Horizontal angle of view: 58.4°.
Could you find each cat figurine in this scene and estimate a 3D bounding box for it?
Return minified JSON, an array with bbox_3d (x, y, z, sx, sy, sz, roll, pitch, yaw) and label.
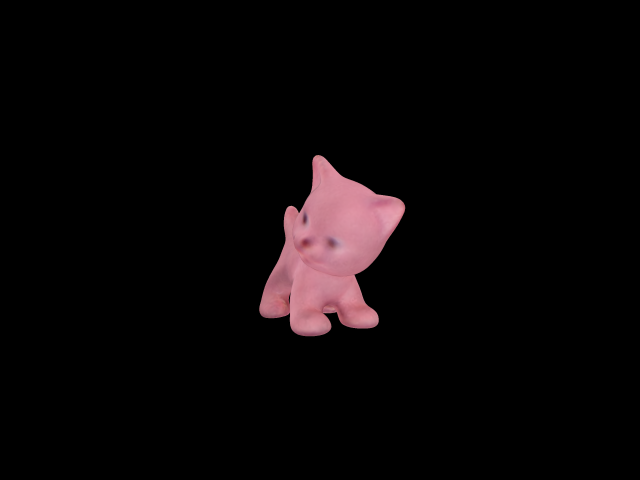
[{"bbox_3d":[0.004,0.001,0.400,0.067,0.118,0.127,-2,4,-27],"label":"cat figurine"}]
